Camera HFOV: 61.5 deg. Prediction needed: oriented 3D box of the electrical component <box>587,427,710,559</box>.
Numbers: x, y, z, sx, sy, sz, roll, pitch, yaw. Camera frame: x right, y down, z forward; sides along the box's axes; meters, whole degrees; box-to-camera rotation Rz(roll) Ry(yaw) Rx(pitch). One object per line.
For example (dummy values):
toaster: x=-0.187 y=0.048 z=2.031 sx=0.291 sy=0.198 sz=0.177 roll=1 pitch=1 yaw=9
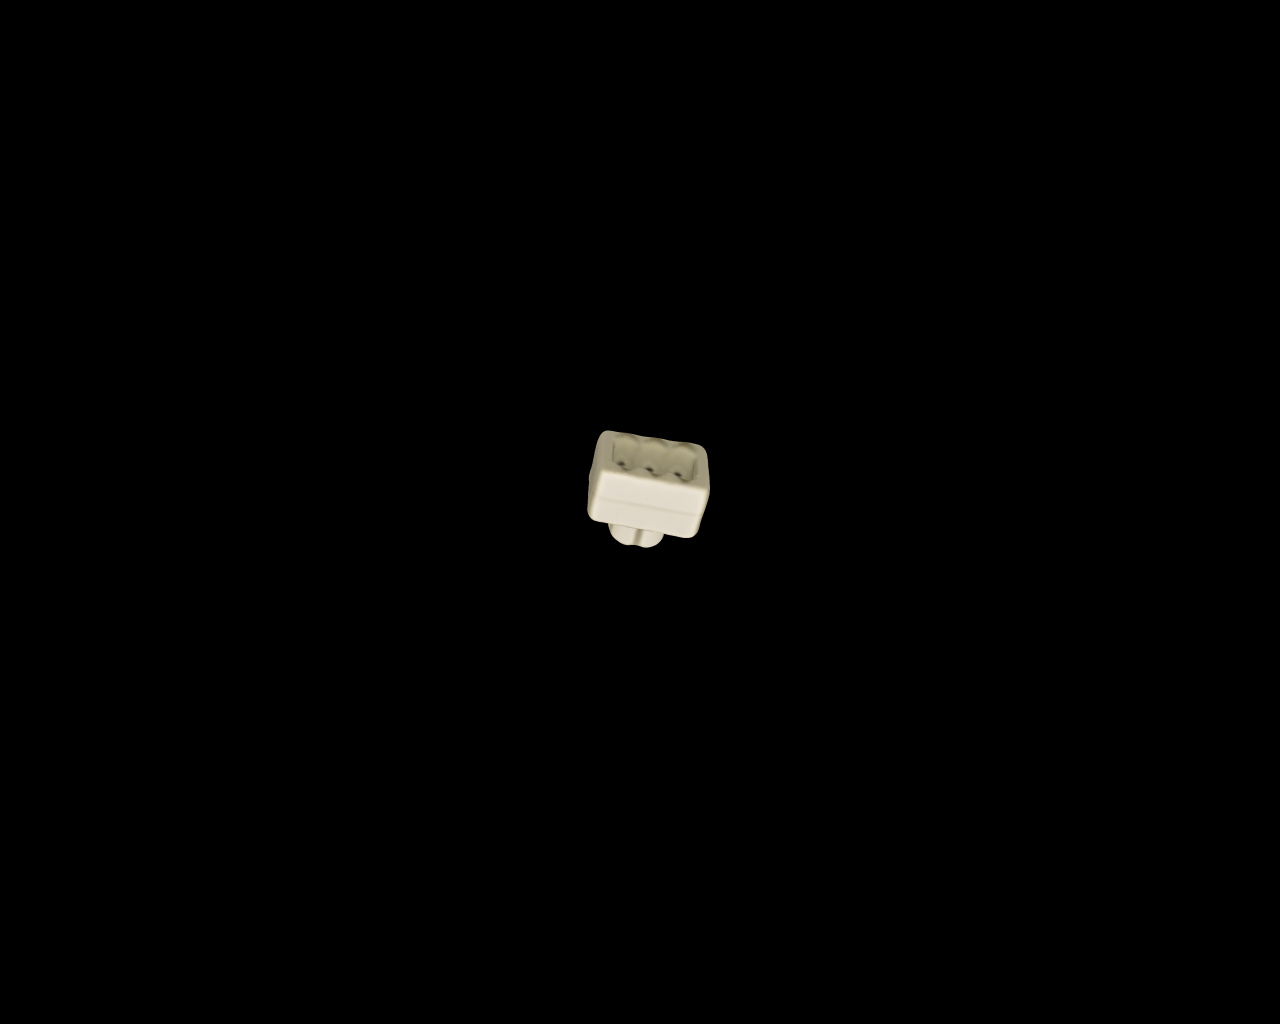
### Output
electrical component: x=0.001 y=-0.003 z=0.650 sx=0.066 sy=0.076 sz=0.047 roll=10 pitch=36 yaw=-8
